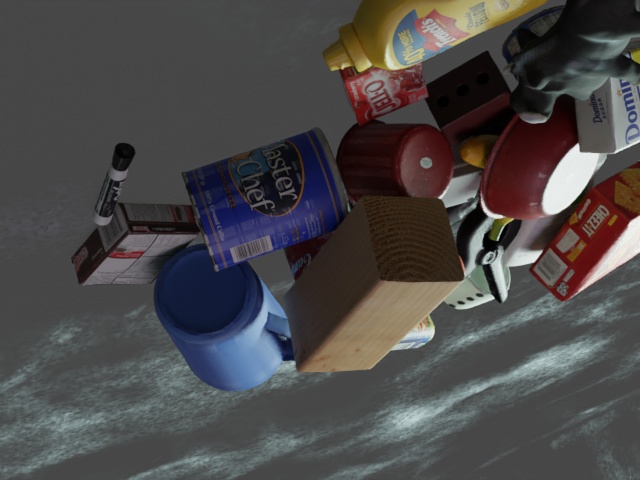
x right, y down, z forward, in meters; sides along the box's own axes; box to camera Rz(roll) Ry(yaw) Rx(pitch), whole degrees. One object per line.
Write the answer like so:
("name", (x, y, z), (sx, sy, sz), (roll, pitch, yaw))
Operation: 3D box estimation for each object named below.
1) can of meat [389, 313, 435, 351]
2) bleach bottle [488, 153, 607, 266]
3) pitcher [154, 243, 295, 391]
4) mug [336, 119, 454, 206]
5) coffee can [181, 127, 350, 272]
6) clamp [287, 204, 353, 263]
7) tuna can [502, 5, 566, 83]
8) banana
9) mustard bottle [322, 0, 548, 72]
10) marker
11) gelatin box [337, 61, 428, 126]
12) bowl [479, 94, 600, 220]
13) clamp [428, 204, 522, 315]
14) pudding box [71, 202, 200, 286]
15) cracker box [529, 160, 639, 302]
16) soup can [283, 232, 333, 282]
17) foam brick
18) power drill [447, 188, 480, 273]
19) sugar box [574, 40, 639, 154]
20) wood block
("can of meat", (0.102, 0.104, 1.481), (0.083, 0.102, 0.058), (0, 149, -45))
("bleach bottle", (0.298, -0.060, 1.341), (0.102, 0.068, 0.251), (-15, 154, -23))
("pitcher", (-0.099, 0.088, 1.187), (0.149, 0.145, 0.243), (-29, 164, -5))
("mug", (0.080, -0.062, 1.050), (0.093, 0.117, 0.082), (-31, -158, -33))
("coffee can", (-0.052, -0.039, 1.036), (0.140, 0.103, 0.103), (-19, 157, -5))
("clamp", (0.019, -0.007, 1.244), (0.172, 0.039, 0.120), (-35, 156, 26))
("tuna can", (0.222, -0.187, 1.034), (0.086, 0.034, 0.086), (-17, 156, -8))
("banana", (0.190, -0.066, 1.125), (0.069, 0.037, 0.197), (-60, 150, -16))
("mustard bottle", (0.091, -0.190, 0.884), (0.192, 0.058, 0.096), (-24, 158, 8))
("marker", (-0.193, -0.052, 0.995), (0.020, 0.020, 0.121), (-8, 153, -27))
("gelatin box", (0.058, -0.148, 0.984), (0.073, 0.030, 0.089), (-22, 157, 2))
("bowl", (0.235, -0.078, 1.085), (0.161, 0.055, 0.162), (-32, 143, -28))
("clamp", (0.192, 0.018, 1.333), (0.164, 0.036, 0.210), (-16, 136, -30))
("pudding box", (-0.190, 0.006, 1.099), (0.089, 0.039, 0.114), (-1, 151, -42))
("cracker box", (0.389, -0.023, 1.380), (0.213, 0.072, 0.164), (-24, 153, -40))
("soup can", (-0.008, 0.001, 1.161), (0.068, 0.102, 0.068), (-18, 157, -8))
("foam brick", (0.148, -0.139, 1.051), (0.078, 0.053, 0.051), (-29, 156, 15))
("power drill", (0.115, 0.010, 1.226), (0.184, 0.057, 0.187), (-36, -167, 10))
("sugar box", (0.318, -0.150, 1.063), (0.048, 0.093, 0.175), (5, -158, 43))
("wood block", (0.047, 0.048, 1.048), (0.090, 0.091, 0.206), (1, 150, -24))
